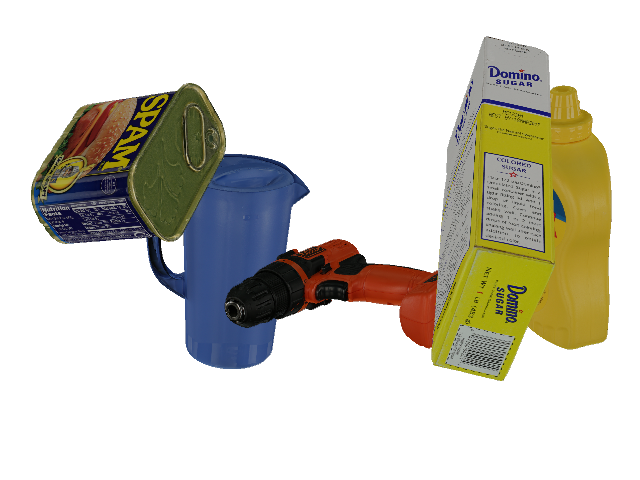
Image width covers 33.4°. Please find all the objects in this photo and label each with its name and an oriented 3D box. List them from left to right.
[{"bbox_3d":[-0.118,-0.045,0.654,0.084,0.102,0.057,-4,-46,29],"label":"can of meat"},{"bbox_3d":[-0.114,0.026,1.270,0.149,0.243,0.144,20,27,32],"label":"pitcher"},{"bbox_3d":[0.031,0.047,0.959,0.188,0.057,0.184,10,22,33],"label":"power drill"},{"bbox_3d":[0.094,-0.022,0.579,0.048,0.176,0.093,14,-44,1],"label":"sugar box"},{"bbox_3d":[0.179,-0.021,0.793,0.058,0.192,0.096,-11,27,-11],"label":"mustard bottle"}]
